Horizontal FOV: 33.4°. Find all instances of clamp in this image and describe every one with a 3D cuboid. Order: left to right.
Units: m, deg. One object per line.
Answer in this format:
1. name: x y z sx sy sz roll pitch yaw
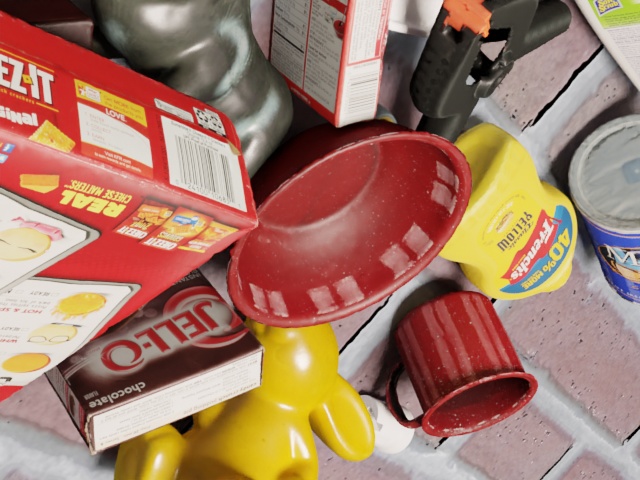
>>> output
1. clamp: 0.089 -0.099 0.644 0.165 0.036 0.209 -52 167 9

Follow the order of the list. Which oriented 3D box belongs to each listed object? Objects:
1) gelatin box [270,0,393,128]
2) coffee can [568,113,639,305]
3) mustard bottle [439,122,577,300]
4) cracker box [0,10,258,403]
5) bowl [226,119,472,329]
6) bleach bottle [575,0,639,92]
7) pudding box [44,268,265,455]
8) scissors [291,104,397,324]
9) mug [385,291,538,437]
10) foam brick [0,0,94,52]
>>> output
1. gelatin box: 0.005 -0.118 0.584 0.030 0.073 0.089 -16 130 -30
2. coffee can: 0.262 -0.020 0.847 0.103 0.103 0.140 -44 143 -3
3. mustard bottle: 0.143 -0.005 0.801 0.096 0.058 0.191 -51 139 3
4. cracker box: -0.161 -0.004 0.475 0.214 0.072 0.163 -33 147 31
5. bowl: 0.009 -0.020 0.641 0.162 0.055 0.162 -20 144 -15
6. bleach bottle: 0.229 -0.167 0.717 0.250 0.103 0.068 32 56 -48
7. pudding box: -0.102 0.066 0.627 0.113 0.090 0.039 -21 134 -26
8. scissors: -0.005 0.001 0.714 0.096 0.016 0.202 0 121 -38
9. mug: 0.099 0.099 0.819 0.117 0.081 0.093 -38 144 25
10. foam brick: -0.152 -0.085 0.495 0.078 0.051 0.053 -13 129 -32
